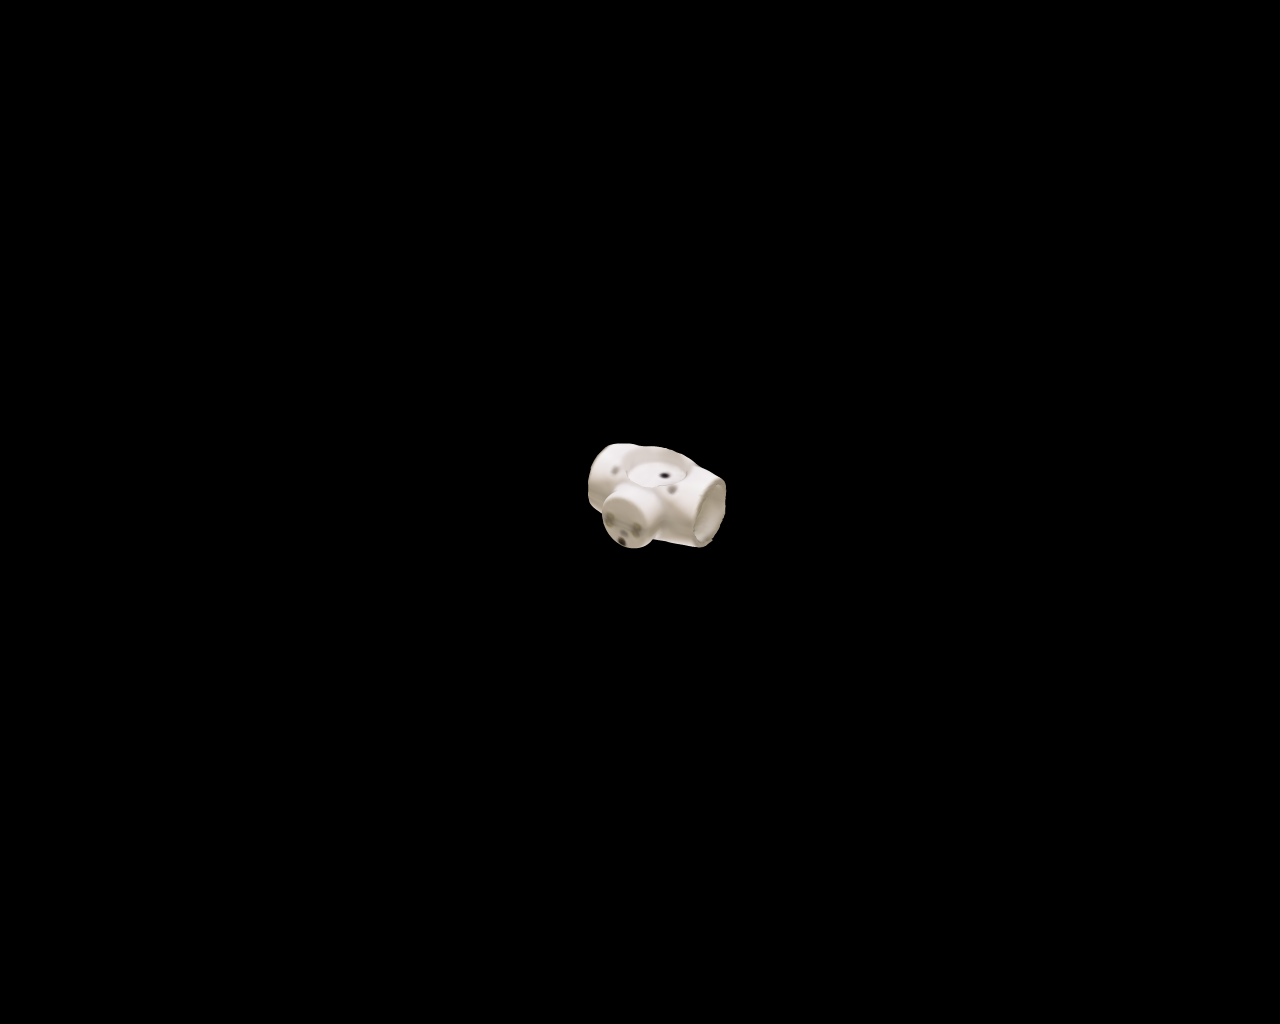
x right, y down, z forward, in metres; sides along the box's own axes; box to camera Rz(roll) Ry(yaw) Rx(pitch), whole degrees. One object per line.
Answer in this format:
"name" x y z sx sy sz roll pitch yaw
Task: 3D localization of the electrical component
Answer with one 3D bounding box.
"electrical component" 0.001 -0.003 0.650 0.077 0.044 0.079 21 41 26
